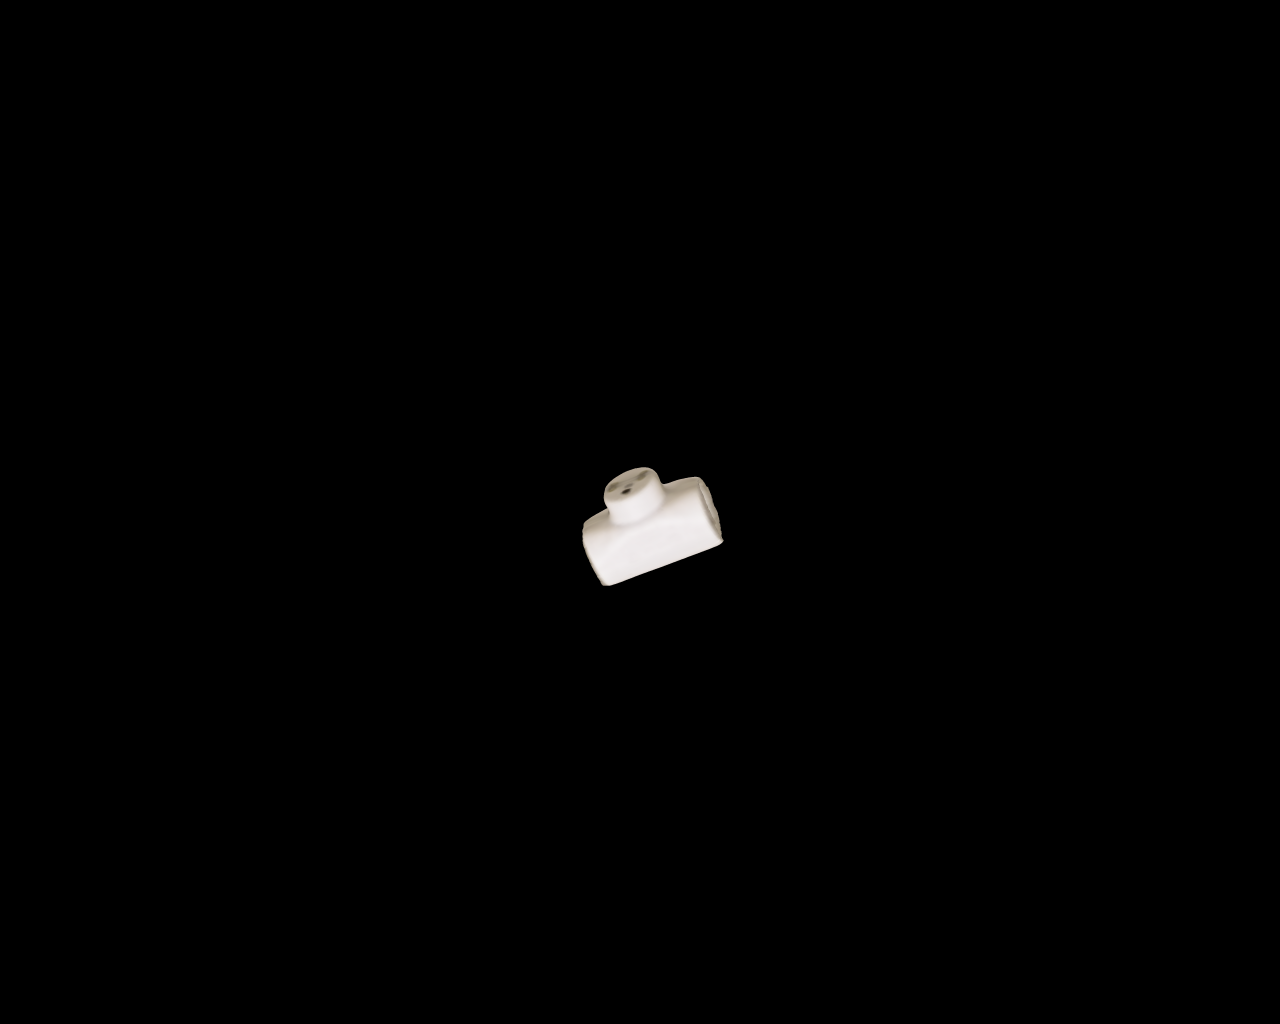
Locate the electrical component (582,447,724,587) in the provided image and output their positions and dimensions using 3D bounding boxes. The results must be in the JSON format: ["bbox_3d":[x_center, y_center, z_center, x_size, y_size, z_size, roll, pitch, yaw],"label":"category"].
[{"bbox_3d":[0.001,-0.003,0.650,0.077,0.079,0.044,-22,25,10],"label":"electrical component"}]
